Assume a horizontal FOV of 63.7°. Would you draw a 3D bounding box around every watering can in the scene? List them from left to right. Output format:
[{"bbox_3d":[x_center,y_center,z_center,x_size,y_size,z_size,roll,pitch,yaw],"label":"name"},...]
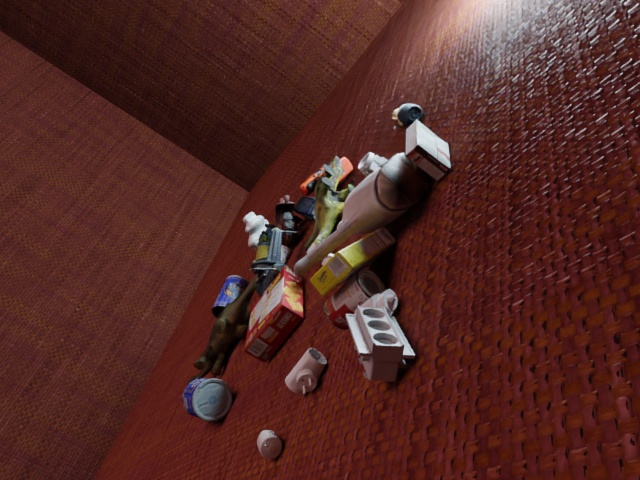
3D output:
[{"bbox_3d":[0.097,-0.059,1.047,0.354,0.104,0.221,-44,3,-35],"label":"watering can"}]

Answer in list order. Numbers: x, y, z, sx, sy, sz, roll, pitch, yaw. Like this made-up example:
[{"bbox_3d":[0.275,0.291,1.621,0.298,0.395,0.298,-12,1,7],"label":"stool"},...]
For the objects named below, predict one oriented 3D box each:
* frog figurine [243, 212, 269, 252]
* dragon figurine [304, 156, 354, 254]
[{"bbox_3d":[-0.242,-0.026,2.008,0.121,0.158,0.140,-35,26,59],"label":"frog figurine"},{"bbox_3d":[0.004,-0.073,1.460,0.239,0.122,0.418,-59,11,24],"label":"dragon figurine"}]
